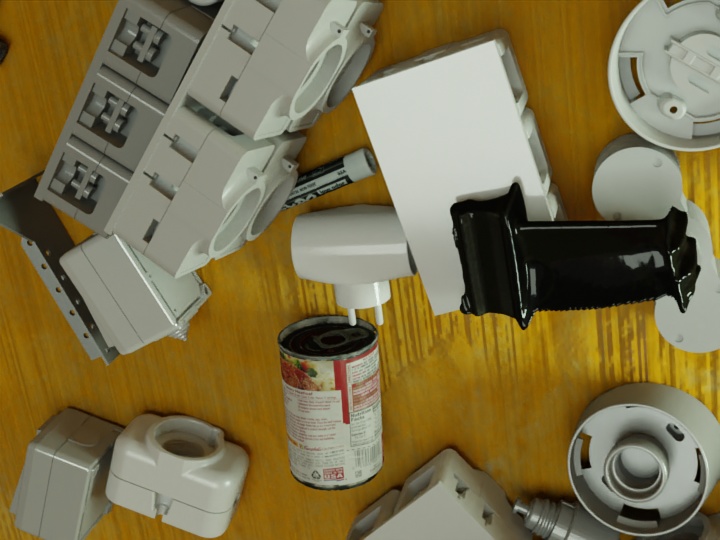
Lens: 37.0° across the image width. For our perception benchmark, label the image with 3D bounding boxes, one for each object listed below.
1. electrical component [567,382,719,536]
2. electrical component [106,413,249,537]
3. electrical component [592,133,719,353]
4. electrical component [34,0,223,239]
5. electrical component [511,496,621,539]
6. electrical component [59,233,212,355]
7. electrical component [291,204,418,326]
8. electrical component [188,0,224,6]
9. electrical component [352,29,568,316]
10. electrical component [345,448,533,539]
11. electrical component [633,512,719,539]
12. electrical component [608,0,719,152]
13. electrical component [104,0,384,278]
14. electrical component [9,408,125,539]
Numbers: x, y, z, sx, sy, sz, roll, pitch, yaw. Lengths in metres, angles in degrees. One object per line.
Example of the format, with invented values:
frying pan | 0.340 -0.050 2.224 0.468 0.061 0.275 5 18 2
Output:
electrical component | 0.188 0.125 0.712 0.099 0.064 0.099 5 102 23
electrical component | -0.134 0.148 0.796 0.095 0.053 0.059 19 114 7
electrical component | 0.184 -0.011 0.642 0.052 0.073 0.138 -25 103 22
electrical component | -0.133 -0.102 0.680 0.062 0.089 0.150 32 115 1
electrical component | 0.143 0.179 0.744 0.078 0.040 0.040 24 114 5
electrical component | -0.154 0.012 0.745 0.061 0.061 0.096 -27 102 22
electrical component | 0.000 0.000 0.710 0.077 0.044 0.079 -2 110 15
electrical component | -0.098 -0.211 0.646 0.054 0.059 0.095 -36 98 24
electrical component | 0.068 -0.060 0.660 0.089 0.061 0.150 -15 106 19
electrical component | 0.088 0.228 0.766 0.186 0.060 0.105 46 114 -5
electrical component | 0.258 0.195 0.685 0.186 0.105 0.060 -25 103 22
electrical component | 0.191 -0.118 0.604 0.099 0.064 0.099 5 112 13
electrical component | -0.064 -0.090 0.645 0.060 0.105 0.186 35 110 8
electrical component | -0.225 0.163 0.821 0.061 0.061 0.096 20 114 7
